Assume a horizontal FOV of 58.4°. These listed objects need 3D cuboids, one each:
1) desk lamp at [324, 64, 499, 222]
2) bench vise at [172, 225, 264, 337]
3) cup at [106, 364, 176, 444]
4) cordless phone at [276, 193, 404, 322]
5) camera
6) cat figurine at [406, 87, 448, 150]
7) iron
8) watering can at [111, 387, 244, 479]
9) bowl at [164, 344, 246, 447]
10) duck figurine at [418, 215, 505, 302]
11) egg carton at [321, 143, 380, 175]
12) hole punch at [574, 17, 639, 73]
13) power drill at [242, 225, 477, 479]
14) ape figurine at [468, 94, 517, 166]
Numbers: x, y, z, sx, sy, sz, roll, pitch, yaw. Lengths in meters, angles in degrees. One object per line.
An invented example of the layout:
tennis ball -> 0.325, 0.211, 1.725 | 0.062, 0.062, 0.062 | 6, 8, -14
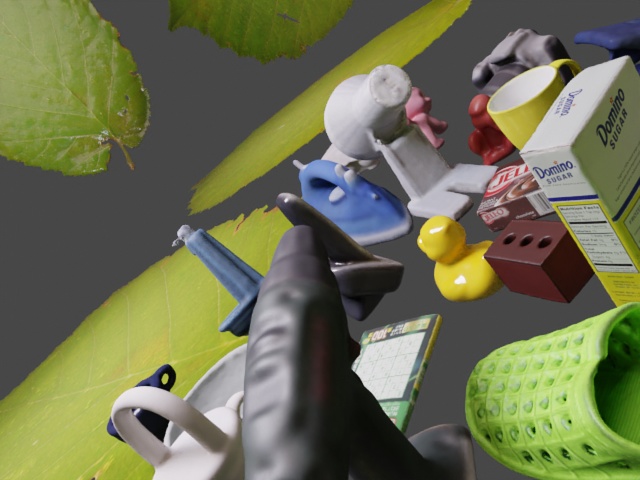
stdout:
desk lamp -> 0.114, -0.141, 0.791 | 0.118, 0.214, 0.202 | -45, 19, -9
bench vise -> -0.077, 0.056, 0.719 | 0.206, 0.220, 0.122 | -16, 31, 50
cup -> -0.216, 0.238, 0.779 | 0.091, 0.095, 0.118 | -22, 27, 44
cordless phone -> 0.007, 0.003, 0.727 | 0.094, 0.185, 0.147 | -46, 20, -14
camera -> 0.279, -0.238, 0.859 | 0.137, 0.101, 0.142 | -48, 20, -19
cat figurine -> 0.166, -0.221, 1.012 | 0.067, 0.118, 0.128 | -29, 23, 32
iron -> 0.040, -0.075, 0.899 | 0.119, 0.142, 0.257 | -46, 20, -12
watering can -> -0.098, 0.199, 0.486 | 0.101, 0.194, 0.173 | -35, 20, 18
bowl -> -0.094, 0.201, 0.656 | 0.167, 0.075, 0.167 | -36, 20, 16
duck figurine -> 0.143, 0.012, 0.597 | 0.077, 0.086, 0.104 | -47, 20, -15
egg carton -> 0.069, -0.176, 1.177 | 0.150, 0.069, 0.107 | -22, 27, 44
hole punch -> 0.375, -0.236, 0.683 | 0.101, 0.091, 0.108 | -37, 19, 11
power drill -> 0.025, 0.116, 0.409 | 0.075, 0.209, 0.229 | -33, 21, 23
ape figurine -> 0.234, -0.157, 0.780 | 0.076, 0.092, 0.077 | -47, 20, -15
